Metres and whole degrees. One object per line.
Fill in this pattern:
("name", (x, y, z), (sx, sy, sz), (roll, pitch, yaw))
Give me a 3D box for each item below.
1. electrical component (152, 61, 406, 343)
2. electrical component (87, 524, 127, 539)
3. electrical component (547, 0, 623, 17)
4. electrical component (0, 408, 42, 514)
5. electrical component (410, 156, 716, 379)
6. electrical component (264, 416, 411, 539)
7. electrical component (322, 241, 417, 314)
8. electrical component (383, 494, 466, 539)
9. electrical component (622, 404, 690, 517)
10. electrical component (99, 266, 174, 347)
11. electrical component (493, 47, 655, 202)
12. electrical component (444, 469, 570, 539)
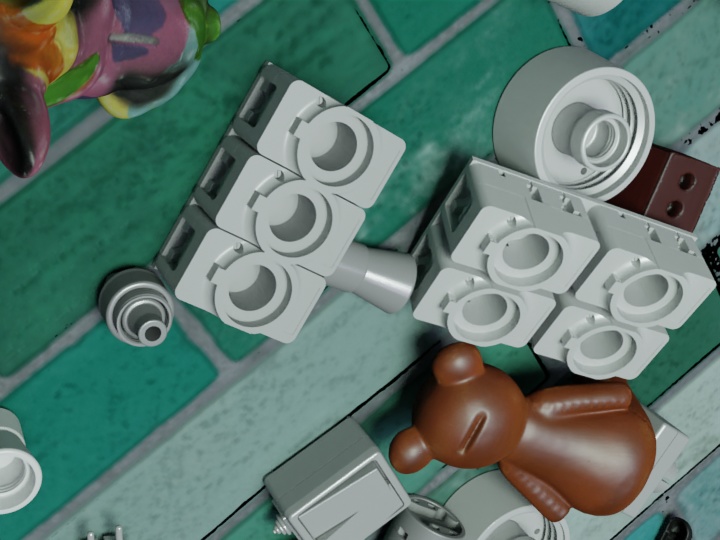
("electrical component", (-0.050, -0.040, 0.674), (0.089, 0.062, 0.150), (26, 99, -32))
("electrical component", (-0.172, 0.207, 0.731), (0.066, 0.047, 0.076), (-8, 114, -23))
("electrical component", (0.131, -0.217, 0.662), (0.060, 0.108, 0.108), (9, 107, -23))
("electrical component", (-0.221, 0.112, 0.655), (0.044, 0.065, 0.044), (-10, 115, -21))
("electrical component", (0.138, 0.006, 0.746), (0.186, 0.060, 0.105), (16, 127, -20))
("electrical component", (-0.020, 0.166, 0.778), (0.096, 0.061, 0.061), (-35, 122, -8))
("electrical component", (0.000, 0.000, 0.729), (0.065, 0.044, 0.044), (19, 102, -26))
("electrical component", (0.047, 0.210, 0.835), (0.055, 0.055, 0.047), (20, 105, -31))
("electrical component", (0.243, 0.166, 0.914), (0.076, 0.047, 0.083), (30, 96, -33))
("electrical component", (-0.135, 0.026, 0.661), (0.043, 0.062, 0.043), (-10, 115, -22))
("electrical component", (0.155, -0.096, 0.750), (0.108, 0.060, 0.108), (-10, 116, -22))
("electrical component", (0.119, 0.223, 0.871), (0.108, 0.060, 0.108), (-10, 115, -22))
